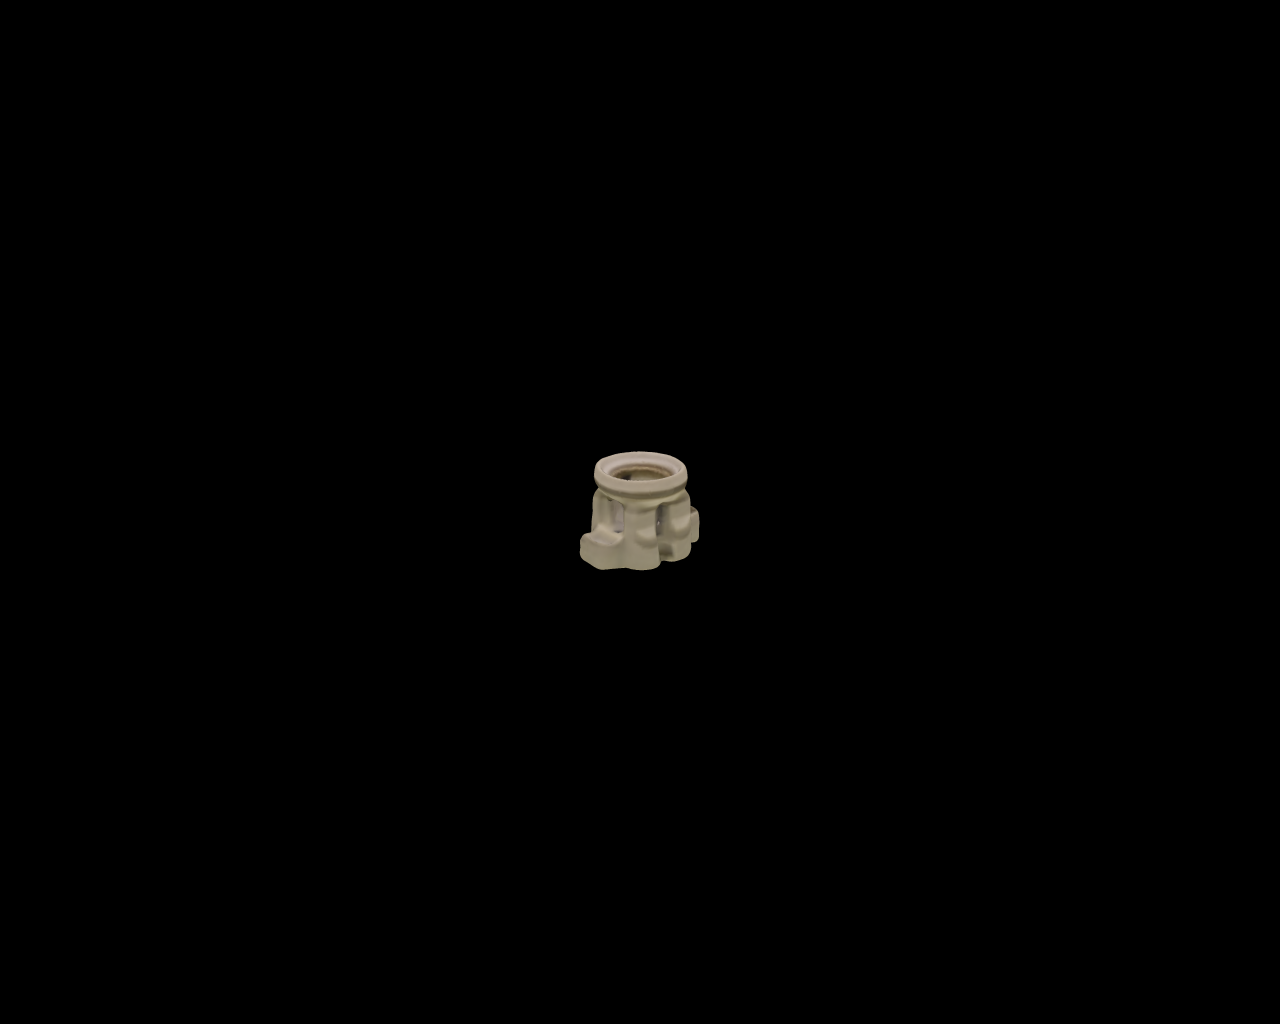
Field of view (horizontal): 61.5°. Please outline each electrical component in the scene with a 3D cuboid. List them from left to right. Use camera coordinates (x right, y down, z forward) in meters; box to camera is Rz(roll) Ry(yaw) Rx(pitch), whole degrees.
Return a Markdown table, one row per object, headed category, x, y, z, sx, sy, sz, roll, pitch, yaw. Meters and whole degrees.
| category | x | y | z | sx | sy | sz | roll | pitch | yaw |
| --- | --- | --- | --- | --- | --- | --- | --- | --- | --- |
| electrical component | 0.001 | -0.003 | 0.650 | 0.078 | 0.056 | 0.058 | -16 | 27 | -34 |
